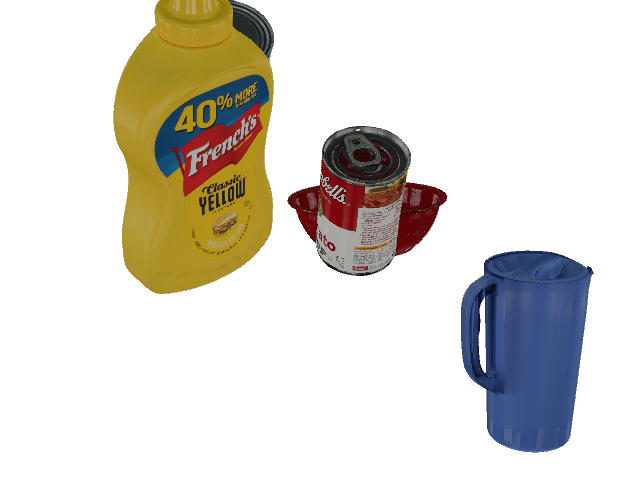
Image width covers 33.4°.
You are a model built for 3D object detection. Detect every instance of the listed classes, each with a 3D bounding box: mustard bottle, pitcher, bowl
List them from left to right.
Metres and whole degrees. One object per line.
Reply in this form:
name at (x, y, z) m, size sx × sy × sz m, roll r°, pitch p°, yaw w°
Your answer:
mustard bottle at (-0.070, -0.064, 0.603) m, size 0.096 × 0.192 × 0.058 m, roll -27°, pitch 48°, yaw -31°
bowl at (0.048, -0.019, 1.081) m, size 0.162 × 0.055 × 0.162 m, roll -2°, pitch 14°, yaw 0°
pitcher at (0.261, 0.142, 1.359) m, size 0.149 × 0.243 × 0.144 m, roll 5°, pitch 17°, yaw 18°

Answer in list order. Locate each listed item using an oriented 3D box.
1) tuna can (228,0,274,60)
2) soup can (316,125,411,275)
tuna can at (-0.087, -0.180, 0.987) m, size 0.086 × 0.086 × 0.034 m, roll 0°, pitch -32°, yaw -12°
soup can at (0.032, -0.030, 0.842) m, size 0.068 × 0.068 × 0.102 m, roll 2°, pitch -45°, yaw -2°
